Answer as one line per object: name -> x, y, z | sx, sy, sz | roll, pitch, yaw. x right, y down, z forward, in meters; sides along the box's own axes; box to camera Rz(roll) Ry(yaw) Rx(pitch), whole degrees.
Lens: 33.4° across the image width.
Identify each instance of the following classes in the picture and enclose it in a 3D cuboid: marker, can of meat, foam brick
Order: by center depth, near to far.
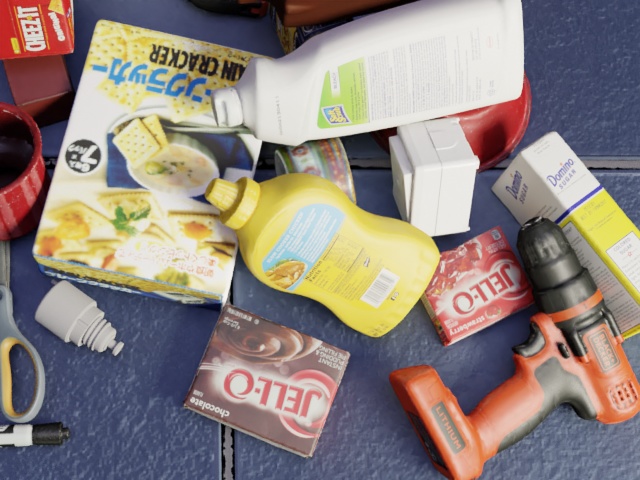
marker -> -0.259, 0.155, 0.843 | 0.121, 0.020, 0.020 | -1, 74, -6
foam brick -> -0.241, -0.143, 0.914 | 0.051, 0.053, 0.078 | -17, 77, -11
can of meat -> -0.007, -0.188, 0.926 | 0.057, 0.102, 0.084 | -19, 75, -10

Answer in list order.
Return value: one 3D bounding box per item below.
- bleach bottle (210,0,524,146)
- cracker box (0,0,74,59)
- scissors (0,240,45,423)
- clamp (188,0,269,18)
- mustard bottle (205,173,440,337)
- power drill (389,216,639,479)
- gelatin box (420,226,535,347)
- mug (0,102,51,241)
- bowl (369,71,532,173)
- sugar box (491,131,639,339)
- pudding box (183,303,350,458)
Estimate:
bleach bottle -> 0.036, -0.138, 0.858 | 0.250, 0.068, 0.102 | -13, 119, -10
cracker box -> -0.247, -0.280, 0.864 | 0.072, 0.164, 0.214 | -7, 55, -7
scissors -> -0.276, 0.062, 0.868 | 0.096, 0.016, 0.202 | -24, 65, 3
clamp -> -0.123, -0.255, 0.965 | 0.171, 0.039, 0.120 | 44, 75, 7
mustard bottle -> -0.006, 0.001, 0.847 | 0.191, 0.058, 0.096 | 27, 112, -23
power drill -> 0.154, 0.096, 0.864 | 0.187, 0.057, 0.184 | -28, 95, -10
gelatin box -> 0.130, 0.039, 0.910 | 0.089, 0.030, 0.073 | -23, 78, -11
mug -> -0.272, -0.045, 0.859 | 0.117, 0.081, 0.093 | -38, 68, -19
bowl -> 0.116, -0.140, 0.948 | 0.162, 0.055, 0.162 | 1, 74, -5
sugar box -> 0.224, -0.002, 0.899 | 0.048, 0.093, 0.176 | -32, 80, -15
pudding box -> -0.043, 0.115, 0.866 | 0.113, 0.039, 0.090 | 21, 73, 0
